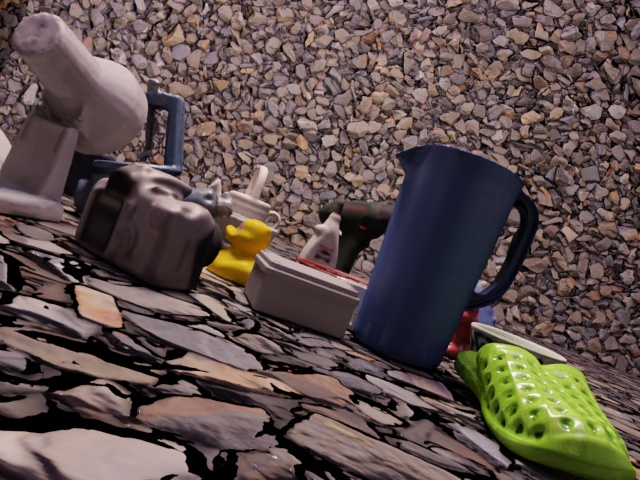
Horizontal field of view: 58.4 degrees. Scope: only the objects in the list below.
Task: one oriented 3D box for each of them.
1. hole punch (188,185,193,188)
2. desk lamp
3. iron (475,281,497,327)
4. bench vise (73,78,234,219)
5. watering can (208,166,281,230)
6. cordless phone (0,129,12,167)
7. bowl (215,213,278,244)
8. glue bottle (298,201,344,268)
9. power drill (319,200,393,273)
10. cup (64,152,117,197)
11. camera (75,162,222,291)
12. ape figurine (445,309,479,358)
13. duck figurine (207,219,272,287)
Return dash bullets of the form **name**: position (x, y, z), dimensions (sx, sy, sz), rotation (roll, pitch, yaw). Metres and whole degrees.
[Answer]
- **hole punch**: position (-0.340, -0.091, 1.345), dimensions (0.108, 0.091, 0.101), rotation (21, 1, 15)
- **desk lamp**: position (-0.308, -0.135, 0.661), dimensions (0.117, 0.213, 0.203), rotation (21, 1, 10)
- **iron**: position (0.251, 0.115, 1.110), dimensions (0.257, 0.141, 0.119), rotation (22, 1, 39)
- **bench vise**: position (-0.222, -0.107, 0.833), dimensions (0.208, 0.220, 0.121), rotation (21, 1, -28)
- **watering can**: position (-0.170, -0.079, 1.291), dimensions (0.173, 0.194, 0.100), rotation (21, 1, -37)
- **cordless phone**: position (-0.409, -0.159, 0.692), dimensions (0.094, 0.185, 0.147), rotation (21, 1, 0)
- **bowl**: position (-0.172, -0.014, 1.130), dimensions (0.167, 0.075, 0.167), rotation (21, 1, 0)
- **glue bottle**: position (0.010, 0.004, 1.128), dimensions (0.078, 0.173, 0.037), rotation (21, 1, -29)
- **power drill**: position (0.084, 0.013, 1.207), dimensions (0.228, 0.208, 0.076), rotation (22, 1, 30)
- **cup**: position (-0.420, -0.120, 1.028), dimensions (0.091, 0.095, 0.118), rotation (22, 1, 24)
- **camera**: position (-0.154, -0.014, 0.599), dimensions (0.142, 0.101, 0.137), rotation (22, 1, 35)
- **ape figurine**: position (0.206, 0.127, 0.847), dimensions (0.077, 0.092, 0.076), rotation (21, 1, 14)
- **duck figurine**: position (-0.091, 0.017, 0.763), dimensions (0.104, 0.086, 0.078), rotation (21, 1, 19)
